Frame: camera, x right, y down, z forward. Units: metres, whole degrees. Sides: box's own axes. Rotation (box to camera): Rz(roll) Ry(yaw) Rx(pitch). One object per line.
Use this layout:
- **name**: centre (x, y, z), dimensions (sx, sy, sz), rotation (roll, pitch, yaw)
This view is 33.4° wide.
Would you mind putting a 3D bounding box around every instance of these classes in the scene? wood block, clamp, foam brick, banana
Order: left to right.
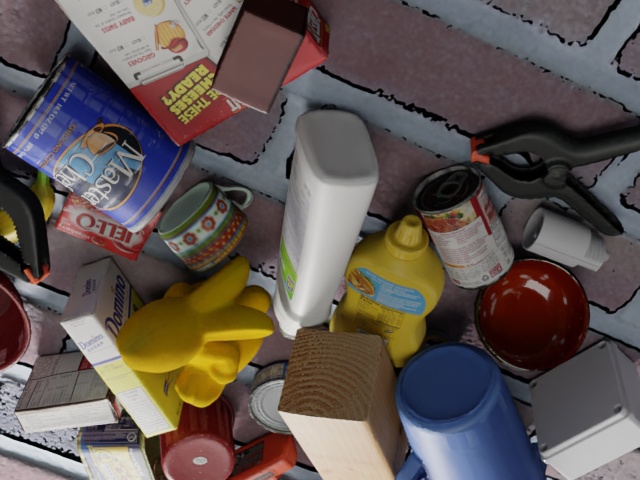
- **banana**: centre (-0.340, -0.022, 1.071), dimensions (0.198, 0.037, 0.069), rotation (-17, 101, 15)
- **clamp**: centre (-0.320, -0.053, 1.015), dimensions (0.165, 0.036, 0.210), rotation (-36, 98, 26)
- **foam brick**: centre (-0.048, -0.152, 0.846), dimensions (0.051, 0.053, 0.078), rotation (20, 125, -12)
- **wood block**: centre (0.032, 0.178, 1.098), dimensions (0.090, 0.090, 0.206), rotation (4, 151, 17)
- **clamp**: centre (0.222, -0.059, 0.988), dimensions (0.171, 0.039, 0.120), rotation (6, 121, 5)

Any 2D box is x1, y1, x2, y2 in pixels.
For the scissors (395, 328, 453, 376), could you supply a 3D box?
- **scissors**: centre (0.123, 0.166, 1.180), dimensions (0.096, 0.016, 0.201), rotation (-20, 123, 19)

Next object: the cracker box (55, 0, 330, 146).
- **cracker box**: centre (-0.117, -0.207, 0.888), dimensions (0.164, 0.072, 0.213), rotation (-27, 121, 23)

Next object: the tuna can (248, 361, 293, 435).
- **tuna can**: centre (-0.036, 0.176, 1.190), dimensions (0.086, 0.033, 0.086), rotation (3, 127, 3)

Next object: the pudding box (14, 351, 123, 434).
- **pudding box**: centre (-0.267, 0.163, 1.167), dimensions (0.113, 0.090, 0.039), rotation (-10, 125, 12)

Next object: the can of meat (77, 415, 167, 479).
- **can of meat**: centre (-0.229, 0.251, 1.251), dimensions (0.084, 0.057, 0.102), rotation (-3, 126, 10)

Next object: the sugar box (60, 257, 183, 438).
- **sugar box**: centre (-0.200, 0.113, 1.122), dimensions (0.048, 0.093, 0.176), rotation (-16, 124, 15)

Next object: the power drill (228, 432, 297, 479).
- **power drill**: centre (-0.015, 0.308, 1.273), dimensions (0.185, 0.057, 0.187), rotation (-29, 118, 18)

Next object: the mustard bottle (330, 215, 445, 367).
- **mustard bottle**: centre (0.070, 0.045, 1.042), dimensions (0.096, 0.058, 0.192), rotation (24, 140, 10)

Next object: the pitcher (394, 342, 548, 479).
- **pitcher**: centre (0.149, 0.222, 1.113), dimensions (0.145, 0.149, 0.242), rotation (-1, 139, 23)

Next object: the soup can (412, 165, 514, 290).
- **soup can**: centre (0.138, -0.011, 1.013), dimensions (0.069, 0.068, 0.102), rotation (-18, 124, 18)

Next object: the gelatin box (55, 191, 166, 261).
- **gelatin box**: centre (-0.207, -0.027, 1.056), dimensions (0.089, 0.030, 0.073), rotation (25, 125, -13)

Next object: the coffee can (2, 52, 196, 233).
- **coffee can**: centre (-0.198, -0.087, 0.965), dimensions (0.140, 0.102, 0.103), rotation (35, 122, -19)

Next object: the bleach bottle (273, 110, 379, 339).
- **bleach bottle**: centre (-0.007, 0.001, 1.029), dimensions (0.068, 0.102, 0.251), rotation (-1, 138, -16)

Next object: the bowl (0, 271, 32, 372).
- **bowl**: centre (-0.378, 0.069, 1.127), dimensions (0.162, 0.055, 0.162), rotation (3, 127, 3)

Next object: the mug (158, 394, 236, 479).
- **mug**: centre (-0.134, 0.234, 1.199), dimensions (0.093, 0.081, 0.117), rotation (-21, 119, 1)
